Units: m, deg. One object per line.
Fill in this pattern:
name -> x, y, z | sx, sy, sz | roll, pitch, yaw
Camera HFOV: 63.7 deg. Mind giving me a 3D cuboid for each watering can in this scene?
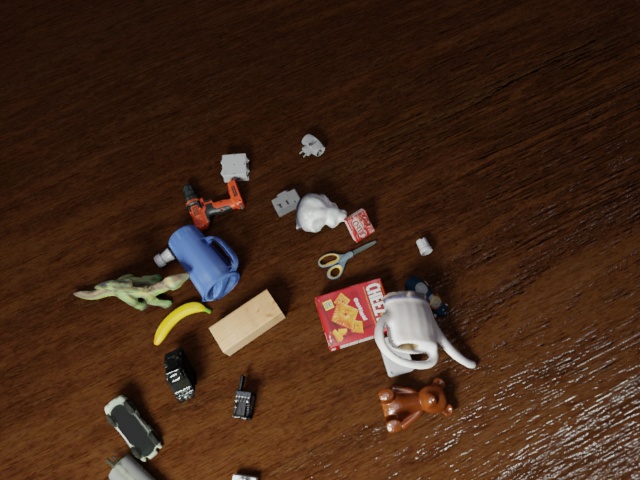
watering can -> 0.299, 0.264, 1.490 | 0.346, 0.102, 0.229 | 13, 56, -27

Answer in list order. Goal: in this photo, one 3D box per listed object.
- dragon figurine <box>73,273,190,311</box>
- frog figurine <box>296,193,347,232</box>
dragon figurine -> -0.594, 0.142, 1.564 | 0.410, 0.239, 0.124 | -6, 74, -1
frog figurine -> 0.005, -0.085, 1.682 | 0.159, 0.120, 0.140 | 8, 49, 19
